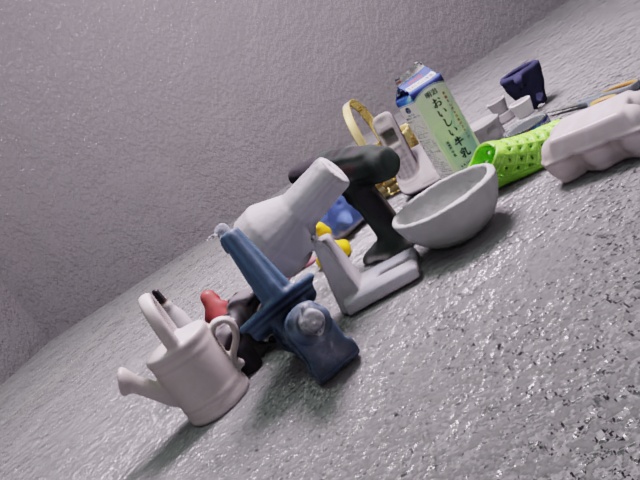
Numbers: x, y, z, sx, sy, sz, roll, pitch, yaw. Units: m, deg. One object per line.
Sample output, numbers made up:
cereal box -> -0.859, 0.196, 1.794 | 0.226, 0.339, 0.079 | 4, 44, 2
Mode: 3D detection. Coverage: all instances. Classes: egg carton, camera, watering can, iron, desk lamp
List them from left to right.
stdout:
watering can -> -0.201, 0.162, 0.807 | 0.173, 0.194, 0.100 | -41, 14, -30
camera -> -0.093, 0.127, 0.887 | 0.136, 0.101, 0.143 | -21, 17, 47
iron -> 0.009, -0.075, 1.319 | 0.119, 0.141, 0.257 | -40, 13, -28
desk lamp -> 0.008, 0.001, 0.841 | 0.203, 0.214, 0.118 | -31, 12, 15
egg carton -> 0.374, -0.139, 0.765 | 0.150, 0.069, 0.107 | -23, 16, 44

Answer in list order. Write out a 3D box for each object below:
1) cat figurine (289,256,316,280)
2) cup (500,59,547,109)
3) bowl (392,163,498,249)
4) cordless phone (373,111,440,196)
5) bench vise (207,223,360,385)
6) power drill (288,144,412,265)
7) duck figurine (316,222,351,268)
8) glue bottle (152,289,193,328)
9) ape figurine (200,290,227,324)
cat figurine -> -0.070, 0.012, 1.245 | 0.128, 0.118, 0.067 | -35, 12, -6
cup -> 0.455, -0.331, 1.255 | 0.091, 0.095, 0.118 | -27, 14, 30
bowl -> 0.193, -0.037, 0.834 | 0.167, 0.075, 0.167 | -32, 12, 8
cordless phone -> 0.199, -0.197, 1.188 | 0.147, 0.185, 0.094 | -26, 14, 32
bench vise -> -0.045, 0.063, 0.721 | 0.122, 0.220, 0.206 | -42, 14, -33
power drill -> 0.063, -0.065, 0.968 | 0.229, 0.208, 0.076 | -19, 19, 50
duck figurine -> 0.010, 0.004, 1.138 | 0.077, 0.086, 0.104 | -36, 12, -7
glue bottle -> -0.231, 0.153, 0.977 | 0.037, 0.173, 0.078 | -39, 13, -21
ape figurine -> -0.208, 0.140, 1.170 | 0.077, 0.092, 0.076 | -30, 12, 16
